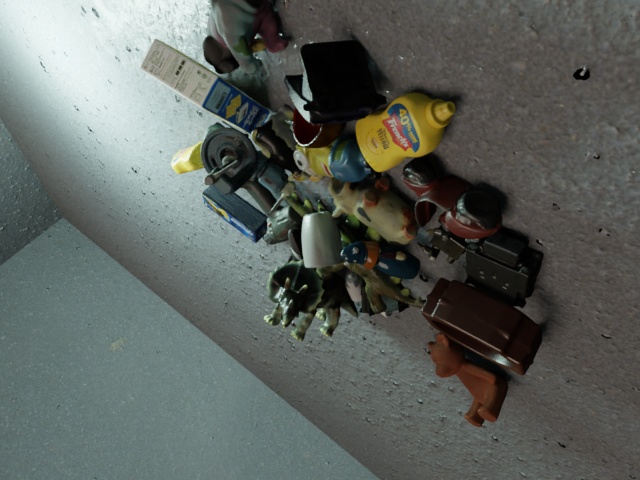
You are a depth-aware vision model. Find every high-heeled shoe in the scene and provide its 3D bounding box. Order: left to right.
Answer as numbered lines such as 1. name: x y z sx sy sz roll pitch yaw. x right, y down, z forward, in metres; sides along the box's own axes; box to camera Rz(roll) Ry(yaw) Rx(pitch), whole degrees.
1. high-heeled shoe: -0.065 0.026 1.356 0.145 0.086 0.248 9 154 29

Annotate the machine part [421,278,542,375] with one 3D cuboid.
1. machine part: 0.302 0.158 0.995 0.202 0.087 0.200 25 170 30

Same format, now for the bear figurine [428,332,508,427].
1. bear figurine: 0.320 0.309 1.215 0.196 0.132 0.120 34 153 6

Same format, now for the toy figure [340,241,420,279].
1. toy figure: 0.112 0.036 1.021 0.154 0.058 0.064 17 116 -12

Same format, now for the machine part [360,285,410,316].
1. machine part: 0.148 0.141 1.266 0.039 0.084 0.139 14 170 -42

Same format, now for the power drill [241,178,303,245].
1. power drill: -0.139 -0.079 1.334 0.207 0.086 0.232 53 151 -11

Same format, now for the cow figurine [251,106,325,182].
1. cow figurine: -0.058 -0.170 1.066 0.068 0.098 0.167 -14 119 53

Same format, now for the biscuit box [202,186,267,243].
1. biscuit box: -0.232 -0.077 1.484 0.203 0.063 0.059 36 154 16

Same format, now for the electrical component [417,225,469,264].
1. electrical component: 0.227 0.006 0.983 0.078 0.045 0.102 41 154 8

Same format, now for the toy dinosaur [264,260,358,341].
1. toy dinosaur: -0.001 0.139 1.335 0.131 0.404 0.192 37 113 29

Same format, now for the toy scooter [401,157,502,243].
1. toy scooter: 0.210 -0.050 0.893 0.184 0.075 0.135 36 154 21

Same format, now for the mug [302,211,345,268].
1. mug: -0.002 -0.003 1.089 0.110 0.081 0.107 5 103 64

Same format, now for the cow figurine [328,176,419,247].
1. cow figurine: 0.100 -0.061 1.025 0.195 0.085 0.127 36 153 4

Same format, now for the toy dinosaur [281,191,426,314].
1. toy dinosaur: 0.061 0.009 1.170 0.472 0.105 0.198 33 144 21

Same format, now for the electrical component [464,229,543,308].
1. electrical component: 0.309 0.043 0.912 0.115 0.058 0.134 24 149 30

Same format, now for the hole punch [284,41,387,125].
1. hole punch: 0.015 -0.230 0.826 0.092 0.142 0.115 -29 75 62

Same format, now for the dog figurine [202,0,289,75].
1. dog figurine: -0.148 -0.389 0.863 0.192 0.108 0.219 18 140 46

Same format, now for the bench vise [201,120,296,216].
1. bench vise: -0.158 -0.140 1.082 0.129 0.241 0.223 -38 100 25

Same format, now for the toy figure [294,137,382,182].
1. toy figure: 0.034 -0.152 0.984 0.180 0.089 0.082 10 128 35
